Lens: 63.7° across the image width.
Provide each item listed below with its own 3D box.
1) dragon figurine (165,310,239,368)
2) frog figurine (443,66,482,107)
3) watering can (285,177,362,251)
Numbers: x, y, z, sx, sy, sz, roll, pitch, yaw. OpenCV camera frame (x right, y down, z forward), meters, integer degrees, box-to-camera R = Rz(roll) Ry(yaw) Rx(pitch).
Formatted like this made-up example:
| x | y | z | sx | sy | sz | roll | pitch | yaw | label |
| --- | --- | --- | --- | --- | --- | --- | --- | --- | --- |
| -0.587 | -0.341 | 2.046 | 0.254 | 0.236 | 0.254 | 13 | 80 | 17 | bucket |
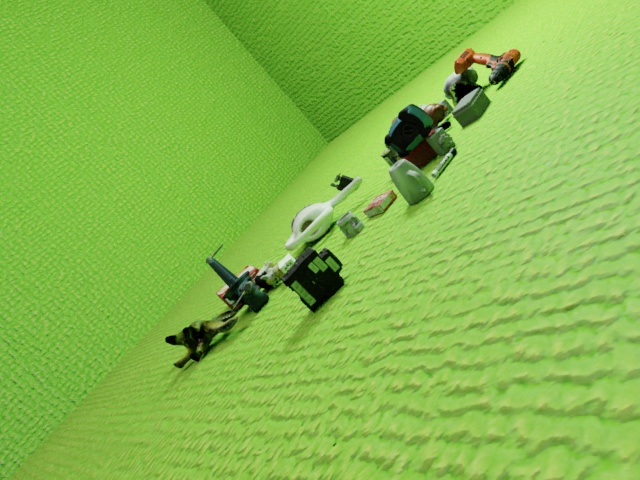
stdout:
| x | y | z | sx | sy | sz | roll | pitch | yaw | label |
| --- | --- | --- | --- | --- | --- | --- | --- | --- | --- |
| -0.368 | 0.289 | 1.712 | 0.406 | 0.121 | 0.246 | -26 | 9 | 25 | dragon figurine |
| 0.506 | -0.564 | 1.850 | 0.134 | 0.122 | 0.163 | -58 | 12 | 37 | frog figurine |
| 0.005 | -0.091 | 1.801 | 0.349 | 0.103 | 0.225 | -44 | 10 | -5 | watering can |
